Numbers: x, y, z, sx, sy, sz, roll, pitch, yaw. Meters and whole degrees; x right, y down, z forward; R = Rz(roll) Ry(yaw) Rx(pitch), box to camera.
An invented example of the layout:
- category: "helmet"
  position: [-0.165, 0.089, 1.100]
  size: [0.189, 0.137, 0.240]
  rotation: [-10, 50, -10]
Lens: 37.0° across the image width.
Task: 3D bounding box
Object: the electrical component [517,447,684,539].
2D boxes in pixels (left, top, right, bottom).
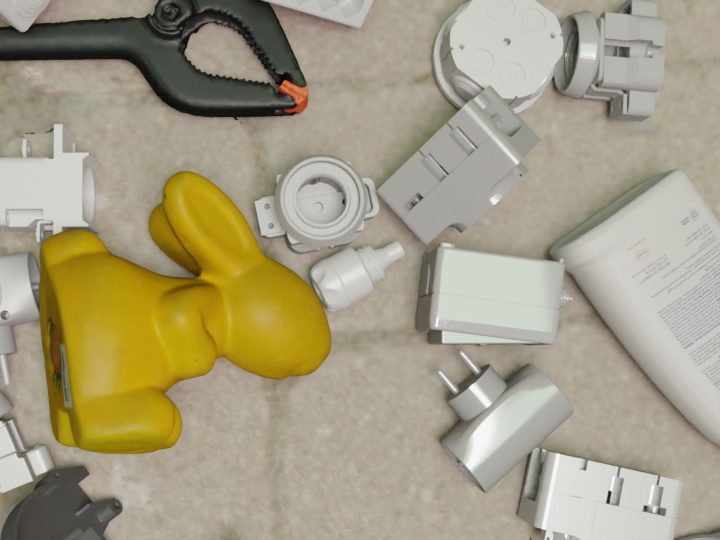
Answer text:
- category: "electrical component"
  position: [0.152, 0.151, 0.688]
  size: [0.089, 0.050, 0.055]
  rotation: [13, 84, -5]

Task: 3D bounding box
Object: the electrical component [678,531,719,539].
- category: "electrical component"
  position: [0.225, 0.214, 0.690]
  size: [0.138, 0.052, 0.073]
  rotation: [-15, 97, -6]

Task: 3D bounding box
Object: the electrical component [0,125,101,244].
- category: "electrical component"
  position: [-0.198, -0.047, 0.673]
  size: [0.064, 0.042, 0.081]
  rotation: [-1, 85, -2]

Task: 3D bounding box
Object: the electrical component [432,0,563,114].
- category: "electrical component"
  position: [0.090, -0.142, 0.705]
  size: [0.080, 0.051, 0.080]
  rotation: [1, 85, -6]

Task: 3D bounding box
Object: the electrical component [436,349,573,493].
- category: "electrical component"
  position: [0.082, 0.087, 0.689]
  size: [0.077, 0.044, 0.079]
  rotation: [-41, 90, -8]

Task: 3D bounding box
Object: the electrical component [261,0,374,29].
- category: "electrical component"
  position: [-0.038, -0.201, 0.691]
  size: [0.083, 0.075, 0.047]
  rotation: [8, 122, -35]

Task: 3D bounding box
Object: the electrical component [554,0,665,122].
- category: "electrical component"
  position: [0.163, -0.140, 0.710]
  size: [0.057, 0.058, 0.078]
  rotation: [4, 85, -9]

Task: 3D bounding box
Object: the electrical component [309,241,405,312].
- category: "electrical component"
  position: [0.000, 0.000, 0.693]
  size: [0.061, 0.035, 0.035]
  rotation: [-28, 89, -10]

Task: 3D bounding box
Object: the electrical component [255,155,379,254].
- category: "electrical component"
  position: [-0.026, -0.041, 0.682]
  size: [0.078, 0.057, 0.058]
  rotation: [-12, 87, -7]

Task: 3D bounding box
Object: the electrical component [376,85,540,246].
- category: "electrical component"
  position: [0.064, -0.062, 0.676]
  size: [0.055, 0.050, 0.089]
  rotation: [47, 124, -1]

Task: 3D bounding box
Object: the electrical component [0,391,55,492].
- category: "electrical component"
  position: [-0.228, 0.107, 0.655]
  size: [0.066, 0.048, 0.055]
  rotation: [-22, 95, -7]

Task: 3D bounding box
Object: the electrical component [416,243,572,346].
- category: "electrical component"
  position: [0.088, 0.022, 0.686]
  size: [0.096, 0.062, 0.061]
  rotation: [7, 85, -5]

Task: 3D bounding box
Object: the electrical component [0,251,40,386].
- category: "electrical component"
  position: [-0.234, 0.035, 0.660]
  size: [0.077, 0.044, 0.079]
  rotation: [-12, 86, -7]

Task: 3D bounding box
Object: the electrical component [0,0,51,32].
- category: "electrical component"
  position: [-0.219, -0.205, 0.657]
  size: [0.100, 0.048, 0.099]
  rotation: [34, 84, 18]
